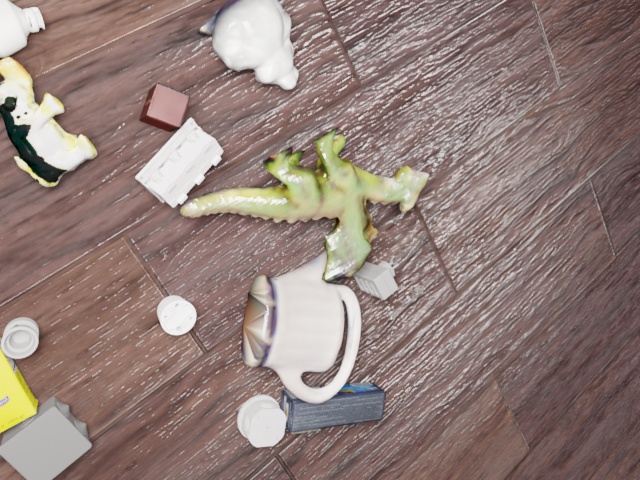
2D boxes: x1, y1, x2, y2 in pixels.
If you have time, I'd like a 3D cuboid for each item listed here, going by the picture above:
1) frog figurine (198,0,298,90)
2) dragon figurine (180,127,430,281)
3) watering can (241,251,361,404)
[{"bbox_3d":[-0.093,-0.307,0.818,0.158,0.121,0.140,50,54,-11],"label":"frog figurine"},{"bbox_3d":[0.003,-0.044,0.868,0.413,0.122,0.242,-29,96,-15],"label":"dragon figurine"},{"bbox_3d":[-0.023,0.106,0.911,0.224,0.103,0.351,11,77,-27],"label":"watering can"}]
